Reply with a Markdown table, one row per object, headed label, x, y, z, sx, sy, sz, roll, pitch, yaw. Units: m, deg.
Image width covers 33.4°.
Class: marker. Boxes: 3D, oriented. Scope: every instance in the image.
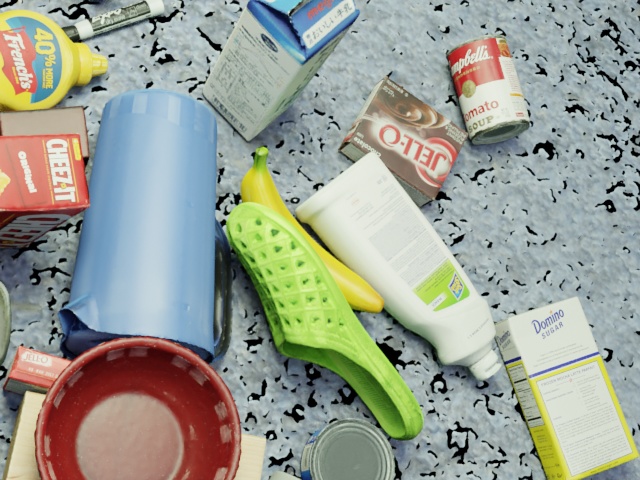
| label | x | y | z | sx | sy | sz | roll | pitch | yaw |
| --- | --- | --- | --- | --- | --- | --- | --- | --- | --- |
| marker | -0.212 | -0.216 | 1.056 | 0.121 | 0.020 | 0.020 | -25 | 84 | -24 |

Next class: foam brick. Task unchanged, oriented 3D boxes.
| label | x | y | z | sx | sy | sz | roll | pitch | yaw |
| --- | --- | --- | --- | --- | --- | --- | --- | --- | --- |
| foam brick | -0.256 | -0.089 | 0.985 | 0.078 | 0.053 | 0.051 | -8 | 78 | -21 |

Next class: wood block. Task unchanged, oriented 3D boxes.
| label | x | y | z | sx | sy | sz | roll | pitch | yaw |
| --- | --- | --- | --- | --- | --- | --- | --- | --- | --- |
| wood block | -0.161 | 0.199 | 0.914 | 0.206 | 0.090 | 0.091 | 14 | 70 | -15 |

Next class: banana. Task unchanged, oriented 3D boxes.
| label | x | y | z | sx | sy | sz | roll | pitch | yaw |
| --- | --- | --- | --- | --- | --- | --- | --- | --- | --- |
| banana | -0.018 | 0.002 | 1.035 | 0.197 | 0.070 | 0.037 | 51 | 60 | -10 |

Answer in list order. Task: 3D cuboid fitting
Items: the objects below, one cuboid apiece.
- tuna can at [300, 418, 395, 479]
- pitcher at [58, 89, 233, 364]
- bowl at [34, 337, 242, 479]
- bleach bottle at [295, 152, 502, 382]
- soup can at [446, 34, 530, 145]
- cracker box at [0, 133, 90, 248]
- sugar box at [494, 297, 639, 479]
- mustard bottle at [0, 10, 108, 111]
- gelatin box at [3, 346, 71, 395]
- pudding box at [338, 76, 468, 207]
| label | x | y | z | sx | sy | sz | roll | pitch | yaw |
| --- | --- | --- | --- | --- | --- | --- | --- | --- | --- |
| tuna can | 0.025 | 0.213 | 1.007 | 0.086 | 0.034 | 0.086 | 6 | 72 | -19 |
| pitcher | -0.147 | -0.004 | 0.968 | 0.145 | 0.149 | 0.243 | 4 | 70 | -3 |
| bowl | -0.147 | 0.161 | 0.850 | 0.162 | 0.055 | 0.162 | 6 | 72 | -18 |
| bleach bottle | 0.090 | 0.039 | 1.067 | 0.102 | 0.068 | 0.251 | -38 | 92 | -25 |
| soup can | 0.182 | -0.162 | 1.155 | 0.068 | 0.069 | 0.102 | -9 | 78 | -22 |
| cracker box | -0.317 | -0.029 | 0.859 | 0.213 | 0.164 | 0.072 | -6 | 82 | -35 |
| sugar box | 0.252 | 0.155 | 1.101 | 0.093 | 0.048 | 0.176 | -14 | 76 | -23 |
| mustard bottle | -0.286 | -0.162 | 0.979 | 0.191 | 0.058 | 0.096 | -5 | 92 | -36 |
| gelatin box | -0.229 | 0.119 | 0.913 | 0.073 | 0.089 | 0.030 | 18 | 70 | -14 |
| pudding box | 0.088 | -0.102 | 1.120 | 0.113 | 0.039 | 0.090 | 33 | 67 | -8 |
